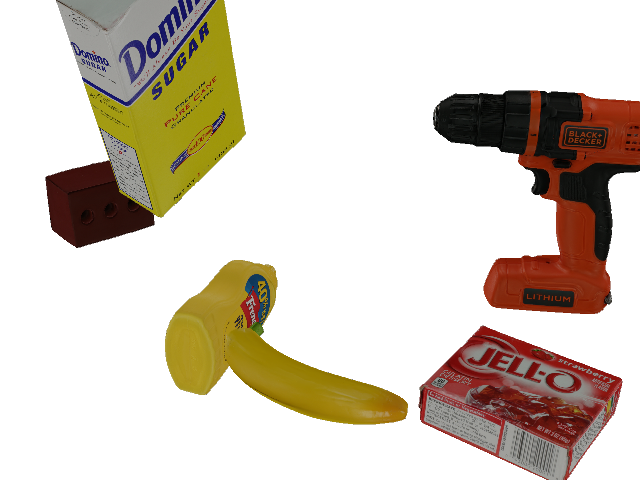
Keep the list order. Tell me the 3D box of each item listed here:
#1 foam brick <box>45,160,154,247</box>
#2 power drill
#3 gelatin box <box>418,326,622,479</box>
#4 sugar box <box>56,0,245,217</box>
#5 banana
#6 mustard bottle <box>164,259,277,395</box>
[{"bbox_3d":[-0.194,-0.035,0.938,0.078,0.053,0.051,-19,31,-30],"label":"foam brick"},{"bbox_3d":[0.181,-0.033,0.882,0.184,0.188,0.057,5,29,7],"label":"power drill"},{"bbox_3d":[0.110,0.087,0.589,0.089,0.030,0.073,21,35,29],"label":"gelatin box"},{"bbox_3d":[-0.097,-0.102,0.658,0.048,0.093,0.176,32,-26,20],"label":"sugar box"},{"bbox_3d":[-0.020,0.105,0.850,0.069,0.037,0.198,-25,33,-32],"label":"banana"},{"bbox_3d":[-0.094,0.075,1.129,0.058,0.096,0.191,10,29,20],"label":"mustard bottle"}]
